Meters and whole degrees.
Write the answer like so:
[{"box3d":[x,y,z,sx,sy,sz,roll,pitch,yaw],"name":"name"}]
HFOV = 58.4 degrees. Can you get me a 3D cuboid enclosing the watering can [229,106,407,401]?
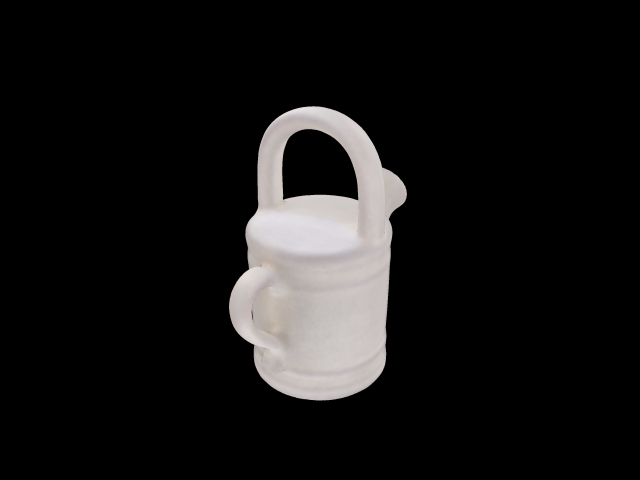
[{"box3d":[0.002,0.001,0.401,0.100,0.194,0.173,6,29,12],"name":"watering can"}]
